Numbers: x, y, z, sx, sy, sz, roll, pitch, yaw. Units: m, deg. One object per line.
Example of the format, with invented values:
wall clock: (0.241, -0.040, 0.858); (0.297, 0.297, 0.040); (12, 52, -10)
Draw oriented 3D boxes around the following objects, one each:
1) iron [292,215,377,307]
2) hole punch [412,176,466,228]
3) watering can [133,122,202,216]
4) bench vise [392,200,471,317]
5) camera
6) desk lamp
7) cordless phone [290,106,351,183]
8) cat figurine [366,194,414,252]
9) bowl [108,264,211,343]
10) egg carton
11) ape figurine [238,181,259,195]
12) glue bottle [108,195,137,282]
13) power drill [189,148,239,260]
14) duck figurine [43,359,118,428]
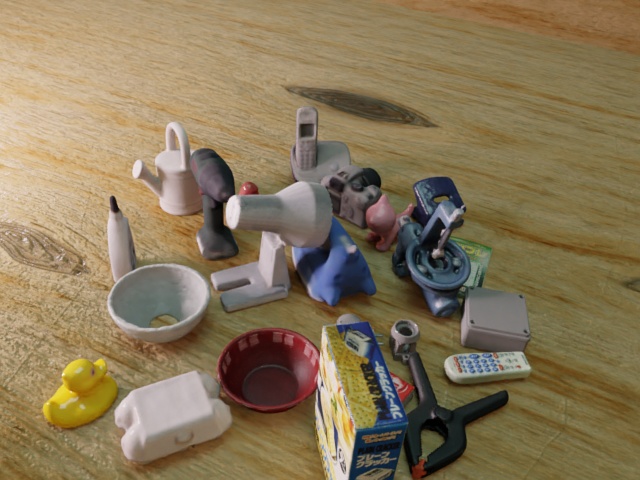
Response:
iron: (0.010, 0.004, 1.092); (0.119, 0.141, 0.257); (-13, 41, -22)
hole punch: (0.266, -0.081, 1.275); (0.109, 0.091, 0.100); (-12, 40, -21)
watering can: (-0.305, -0.155, 1.221); (0.100, 0.194, 0.173); (26, 42, 26)
bench vise: (0.192, 0.006, 1.045); (0.122, 0.220, 0.206); (-23, 45, -31)
camera: (0.090, -0.116, 1.293); (0.142, 0.101, 0.137); (31, 44, 30)
desk lamp: (-0.087, 0.003, 1.022); (0.204, 0.214, 0.117); (-14, 41, -23)
cordless phone: (0.004, -0.227, 1.358); (0.148, 0.185, 0.094); (-7, 39, -15)
cat figurine: (0.143, -0.042, 1.186); (0.128, 0.118, 0.067); (-15, 41, -25)
bowl: (-0.266, 0.118, 0.965); (0.167, 0.075, 0.167); (3, 37, -2)
egg carton: (-0.204, 0.249, 0.803); (0.151, 0.069, 0.107); (-15, 41, -24)
ape figurine: (-0.151, -0.082, 1.227); (0.076, 0.092, 0.078); (14, 38, 12)
glue bottle: (-0.362, -0.007, 1.036); (0.037, 0.173, 0.078); (-2, 38, -9)
power drill: (-0.202, -0.070, 1.109); (0.076, 0.208, 0.229); (-11, 40, -19)
duck figurine: (-0.347, 0.212, 0.823); (0.105, 0.086, 0.077); (-29, 48, -36)
